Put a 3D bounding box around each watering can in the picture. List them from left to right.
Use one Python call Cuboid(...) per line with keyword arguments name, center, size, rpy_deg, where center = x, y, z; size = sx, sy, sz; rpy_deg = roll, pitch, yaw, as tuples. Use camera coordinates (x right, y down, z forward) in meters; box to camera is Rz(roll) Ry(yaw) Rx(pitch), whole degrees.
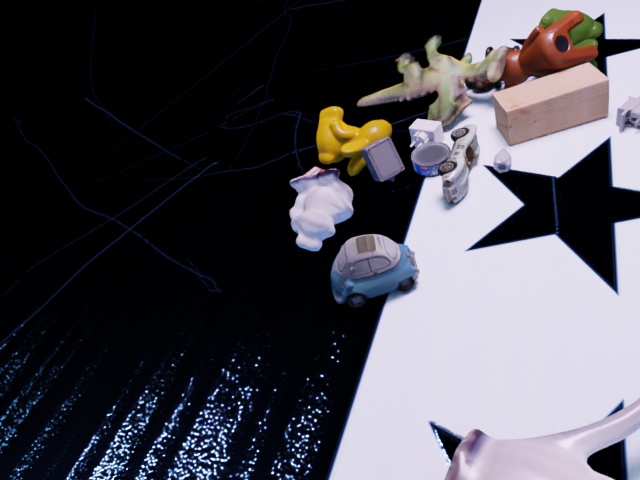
Cuboid(name="watering can", center=(0.252, 0.272, 0.558), size=(0.225, 0.102, 0.354), rpy_deg=(10, 51, 35))

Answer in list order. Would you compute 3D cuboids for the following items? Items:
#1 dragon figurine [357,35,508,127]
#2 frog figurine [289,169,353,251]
Cuboid(name="dragon figurine", center=(0.269, -0.364, 1.273), size=(0.406, 0.120, 0.249), rpy_deg=(-27, 43, 29))
Cuboid(name="frog figurine", center=(0.003, -0.054, 1.075), size=(0.137, 0.121, 0.161), rpy_deg=(-5, 77, 9))
